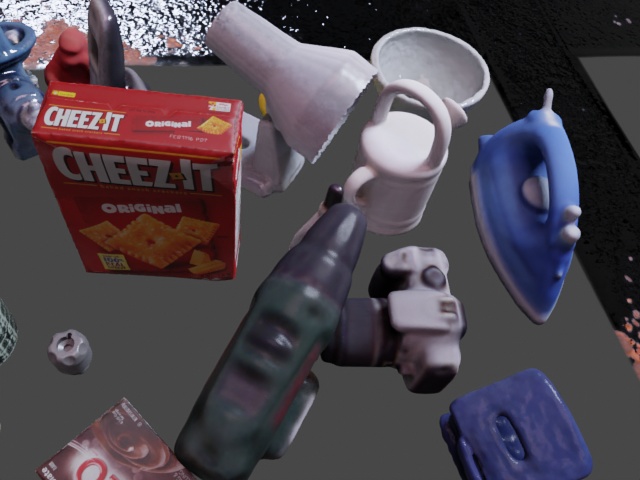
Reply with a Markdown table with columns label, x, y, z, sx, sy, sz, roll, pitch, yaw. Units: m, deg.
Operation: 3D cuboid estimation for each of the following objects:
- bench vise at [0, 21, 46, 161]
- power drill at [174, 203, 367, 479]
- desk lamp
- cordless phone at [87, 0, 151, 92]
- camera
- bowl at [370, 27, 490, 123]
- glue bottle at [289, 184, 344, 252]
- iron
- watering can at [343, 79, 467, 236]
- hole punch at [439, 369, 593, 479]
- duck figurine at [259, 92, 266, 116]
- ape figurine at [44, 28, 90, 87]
| label | x | y | z | sx | sy | sz | roll | pitch | yaw |
| --- | --- | --- | --- | --- | --- | --- | --- | --- | --- |
| bench vise | -0.355 | -0.213 | 0.635 | 0.207 | 0.220 | 0.122 | 30 | 57 | 11 |
| power drill | -0.035 | 0.102 | 0.484 | 0.075 | 0.208 | 0.230 | 25 | 57 | 9 |
| desk lamp | -0.052 | -0.146 | 0.643 | 0.203 | 0.213 | 0.118 | 27 | 57 | 10 |
| cordless phone | -0.226 | -0.157 | 0.640 | 0.094 | 0.185 | 0.147 | -24 | 63 | -22 |
| camera | 0.069 | 0.075 | 0.583 | 0.137 | 0.101 | 0.143 | 2 | 56 | -8 |
| bowl | 0.147 | -0.219 | 0.807 | 0.167 | 0.075 | 0.167 | 4 | 56 | -6 |
| glue bottle | 0.005 | 0.002 | 0.578 | 0.037 | 0.173 | 0.078 | -30 | 66 | -25 |
| iron | 0.261 | -0.046 | 0.670 | 0.118 | 0.141 | 0.258 | 4 | 56 | -6 |
| watering can | 0.095 | -0.103 | 0.649 | 0.101 | 0.194 | 0.173 | 25 | 57 | 8 |
| hole punch | 0.177 | 0.189 | 0.531 | 0.101 | 0.091 | 0.108 | -13 | 60 | -17 |
| duck figurine | -0.041 | -0.203 | 0.759 | 0.077 | 0.086 | 0.104 | -4 | 57 | -11 |
| ape figurine | -0.310 | -0.225 | 0.728 | 0.078 | 0.092 | 0.076 | 6 | 56 | -5 |
